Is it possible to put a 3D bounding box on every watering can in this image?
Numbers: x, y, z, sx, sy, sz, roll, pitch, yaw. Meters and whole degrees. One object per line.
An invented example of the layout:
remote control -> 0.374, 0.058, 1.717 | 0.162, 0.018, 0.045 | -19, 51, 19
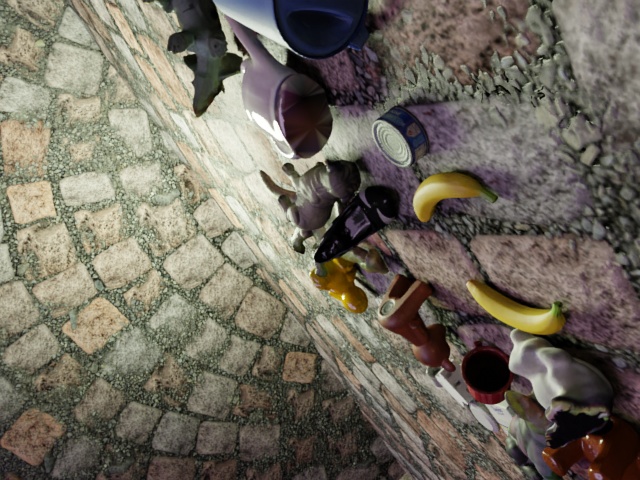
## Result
watering can -> -0.087, -0.279, 0.919 | 0.227, 0.105, 0.340 | 37, 155, 47

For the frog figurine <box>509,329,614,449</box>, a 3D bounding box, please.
frog figurine -> 0.354, 0.203, 0.768 | 0.135, 0.122, 0.163 | 52, -157, -32

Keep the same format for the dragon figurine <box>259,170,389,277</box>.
dragon figurine -> 0.004, -0.061, 1.220 | 0.412, 0.124, 0.238 | 49, 147, 7
